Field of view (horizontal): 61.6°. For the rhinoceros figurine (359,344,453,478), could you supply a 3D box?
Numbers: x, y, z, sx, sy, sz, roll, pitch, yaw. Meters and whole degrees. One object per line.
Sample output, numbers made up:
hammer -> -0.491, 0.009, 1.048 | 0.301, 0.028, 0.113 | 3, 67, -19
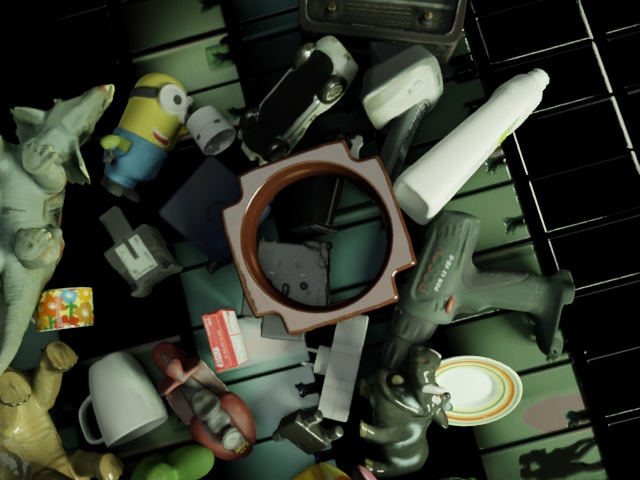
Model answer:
rhinoceros figurine -> 0.100, 0.207, 0.636 | 0.112, 0.073, 0.190 | 4, 120, 5

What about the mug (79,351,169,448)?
mug -> -0.265, 0.208, 0.704 | 0.109, 0.080, 0.107 | -31, 72, 8

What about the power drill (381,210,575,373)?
power drill -> 0.201, 0.088, 0.690 | 0.207, 0.086, 0.232 | 14, 92, 12

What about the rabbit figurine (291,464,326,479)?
rabbit figurine -> -0.022, 0.391, 0.658 | 0.162, 0.122, 0.173 | 43, 101, -2

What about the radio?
radio -> 0.084, -0.323, 0.747 | 0.230, 0.073, 0.131 | 7, 83, 5

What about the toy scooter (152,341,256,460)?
toy scooter -> -0.147, 0.194, 0.661 | 0.075, 0.135, 0.184 | -40, 81, -19

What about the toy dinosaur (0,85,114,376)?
toy dinosaur -> -0.369, -0.023, 0.677 | 0.131, 0.192, 0.404 | 9, 80, -7

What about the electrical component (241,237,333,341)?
electrical component -> -0.042, 0.065, 0.714 | 0.115, 0.058, 0.134 | 2, 82, 6

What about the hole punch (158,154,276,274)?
hole punch -> -0.139, -0.039, 0.720 | 0.116, 0.092, 0.142 | 40, 83, 4

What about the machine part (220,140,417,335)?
machine part -> -0.001, -0.002, 0.643 | 0.201, 0.087, 0.201 | -19, 86, 3

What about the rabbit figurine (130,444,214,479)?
rabbit figurine -> -0.181, 0.321, 0.642 | 0.170, 0.121, 0.159 | 36, 128, 37

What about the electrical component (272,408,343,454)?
electrical component -> -0.018, 0.248, 0.690 | 0.063, 0.021, 0.094 | 43, 125, -14

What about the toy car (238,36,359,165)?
toy car -> -0.035, -0.181, 0.722 | 0.201, 0.056, 0.073 | -43, 78, 26

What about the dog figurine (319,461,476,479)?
dog figurine -> 0.100, 0.306, 0.602 | 0.219, 0.108, 0.191 | 50, 56, -10

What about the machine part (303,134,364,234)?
machine part -> 0.019, -0.076, 0.725 | 0.039, 0.084, 0.138 | 15, 96, -29

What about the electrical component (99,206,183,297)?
electrical component -> -0.254, 0.013, 0.738 | 0.075, 0.047, 0.119 | -39, 81, -2

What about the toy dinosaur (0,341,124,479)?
toy dinosaur -> -0.387, 0.218, 0.663 | 0.198, 0.105, 0.471 | -39, 75, 24

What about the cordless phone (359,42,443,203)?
cordless phone -> 0.088, -0.142, 0.689 | 0.089, 0.146, 0.184 | 18, 87, 19

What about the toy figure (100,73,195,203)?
toy figure -> -0.245, -0.146, 0.743 | 0.089, 0.082, 0.180 | 29, 88, 4
